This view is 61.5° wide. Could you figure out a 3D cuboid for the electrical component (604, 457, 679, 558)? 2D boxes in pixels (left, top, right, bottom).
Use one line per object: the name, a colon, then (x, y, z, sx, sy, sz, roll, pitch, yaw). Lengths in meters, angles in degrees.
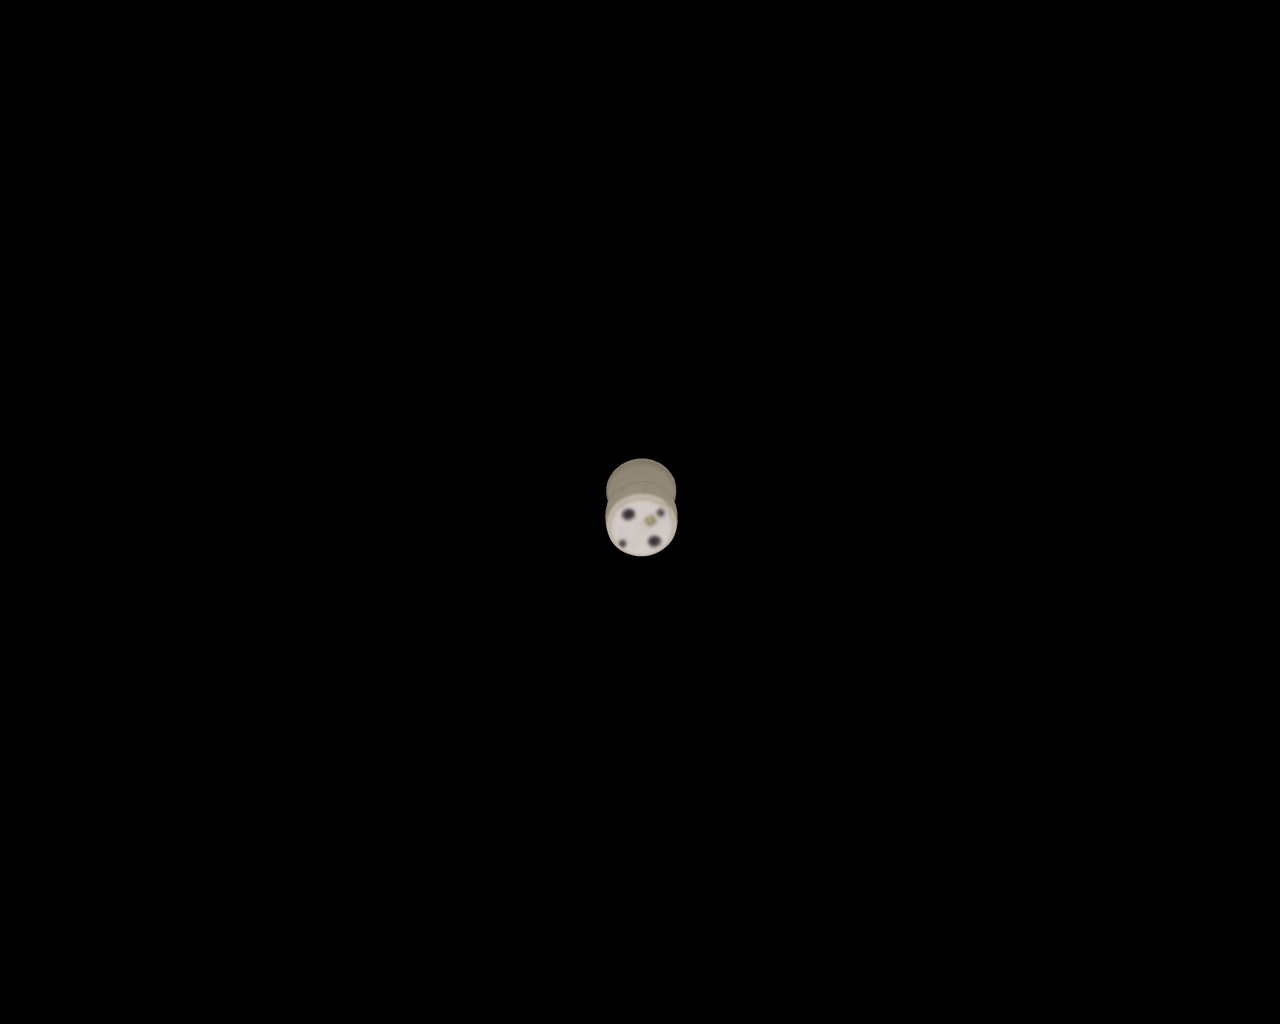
electrical component: (0.001, -0.003, 0.650, 0.045, 0.044, 0.055, 0, 25, 0)
